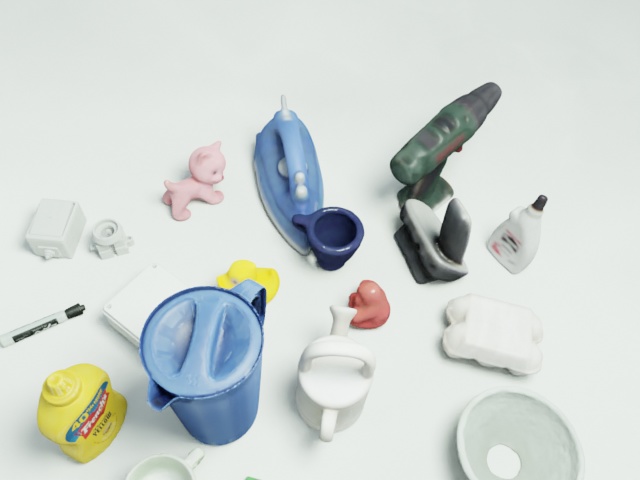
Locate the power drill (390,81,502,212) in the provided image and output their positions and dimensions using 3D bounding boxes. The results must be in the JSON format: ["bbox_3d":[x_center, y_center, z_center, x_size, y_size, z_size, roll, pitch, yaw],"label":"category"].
[{"bbox_3d":[0.203,-0.142,0.968,0.230,0.208,0.075,-38,66,-25],"label":"power drill"}]

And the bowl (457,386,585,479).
[{"bbox_3d":[0.256,0.287,0.766,0.167,0.075,0.167,2,56,-3],"label":"bowl"}]

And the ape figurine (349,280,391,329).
[{"bbox_3d":[0.073,0.092,0.871,0.076,0.092,0.078,35,60,18],"label":"ape figurine"}]

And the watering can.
[{"bbox_3d":[0.018,0.169,0.753,0.101,0.194,0.172,-10,58,-11],"label":"watering can"}]

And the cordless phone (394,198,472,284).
[{"bbox_3d":[0.190,-0.027,0.904,0.094,0.185,0.147,-18,59,-16],"label":"cordless phone"}]

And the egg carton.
[{"bbox_3d":[0.261,0.143,0.866,0.150,0.069,0.107,13,56,4],"label":"egg carton"}]

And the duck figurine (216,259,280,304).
[{"bbox_3d":[-0.112,0.061,0.880,0.105,0.086,0.077,-17,59,-15],"label":"duck figurine"}]

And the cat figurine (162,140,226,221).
[{"bbox_3d":[-0.208,-0.109,0.967,0.128,0.118,0.067,-32,64,-23],"label":"cat figurine"}]

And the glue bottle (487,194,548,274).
[{"bbox_3d":[0.324,-0.018,0.916,0.037,0.173,0.078,-32,64,-23],"label":"glue bottle"}]

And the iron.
[{"bbox_3d":[-0.044,-0.116,0.971,0.119,0.141,0.258,-8,57,-10],"label":"iron"}]

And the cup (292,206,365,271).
[{"bbox_3d":[0.008,0.003,0.923,0.117,0.095,0.092,18,57,8],"label":"cup"}]
